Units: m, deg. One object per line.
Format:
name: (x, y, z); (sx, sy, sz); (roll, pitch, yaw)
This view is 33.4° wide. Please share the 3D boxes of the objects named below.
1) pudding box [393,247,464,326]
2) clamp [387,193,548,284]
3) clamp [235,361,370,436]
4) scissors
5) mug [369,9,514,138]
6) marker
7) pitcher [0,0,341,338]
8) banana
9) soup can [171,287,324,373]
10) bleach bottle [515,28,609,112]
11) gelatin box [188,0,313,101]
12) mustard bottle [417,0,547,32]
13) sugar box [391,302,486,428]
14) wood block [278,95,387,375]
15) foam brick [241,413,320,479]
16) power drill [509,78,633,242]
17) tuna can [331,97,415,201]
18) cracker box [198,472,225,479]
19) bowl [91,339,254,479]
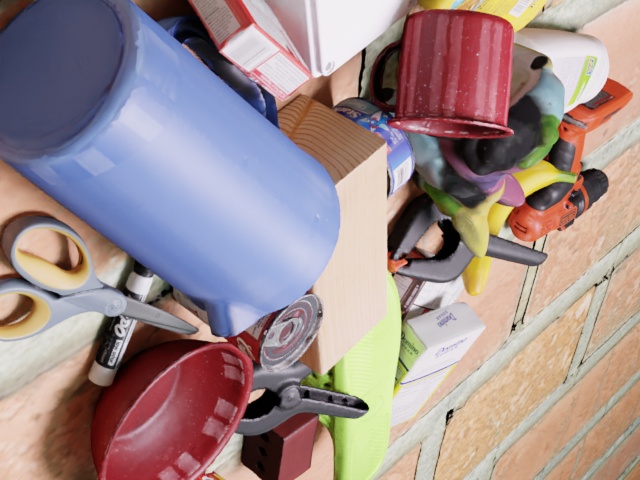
pudding box: (0.110, 0.060, 1.152); (0.090, 0.039, 0.113); (-60, 153, 6)
clamp: (0.142, -0.025, 1.085); (0.209, 0.036, 0.164); (-19, 103, -31)
clamp: (-0.027, 0.138, 0.962); (0.171, 0.039, 0.120); (-22, 119, -13)
scissors: (-0.161, 0.053, 0.732); (0.096, 0.016, 0.201); (-46, 142, -8)
mug: (0.089, -0.122, 0.790); (0.093, 0.117, 0.081); (6, 89, -53)
marker: (-0.141, 0.052, 0.781); (0.020, 0.020, 0.121); (-2, 121, -56)
pitcher: (-0.091, -0.057, 0.654); (0.145, 0.149, 0.242); (-42, 148, 4)
banana: (0.202, -0.027, 1.170); (0.197, 0.070, 0.037); (-47, 157, -19)
soup can: (-0.057, 0.046, 0.816); (0.068, 0.102, 0.068); (-37, 146, -31)
bleach bottle: (0.236, -0.164, 1.095); (0.250, 0.068, 0.103); (-12, 130, -55)
gelatin box: (-0.049, -0.135, 0.674); (0.030, 0.073, 0.089); (-37, 155, 12)
mustard bottle: (0.126, -0.221, 0.869); (0.096, 0.058, 0.191); (-52, 154, 23)
sugar box: (0.098, 0.142, 1.153); (0.093, 0.048, 0.176); (-15, 145, -39)
wood block: (-0.006, 0.001, 0.862); (0.090, 0.090, 0.206); (-40, 147, -27)
foam brick: (-0.040, 0.196, 1.046); (0.051, 0.053, 0.078); (-30, 140, -40)
power drill: (0.310, -0.099, 1.276); (0.184, 0.057, 0.188); (-29, 141, -40)
tuna can: (0.034, -0.071, 0.854); (0.033, 0.086, 0.086); (-41, 148, -28)
cracker box: (-0.168, 0.290, 0.927); (0.164, 0.072, 0.213); (-61, 152, 9)
bowl: (-0.127, 0.136, 0.848); (0.161, 0.055, 0.162); (-37, 146, -31)
